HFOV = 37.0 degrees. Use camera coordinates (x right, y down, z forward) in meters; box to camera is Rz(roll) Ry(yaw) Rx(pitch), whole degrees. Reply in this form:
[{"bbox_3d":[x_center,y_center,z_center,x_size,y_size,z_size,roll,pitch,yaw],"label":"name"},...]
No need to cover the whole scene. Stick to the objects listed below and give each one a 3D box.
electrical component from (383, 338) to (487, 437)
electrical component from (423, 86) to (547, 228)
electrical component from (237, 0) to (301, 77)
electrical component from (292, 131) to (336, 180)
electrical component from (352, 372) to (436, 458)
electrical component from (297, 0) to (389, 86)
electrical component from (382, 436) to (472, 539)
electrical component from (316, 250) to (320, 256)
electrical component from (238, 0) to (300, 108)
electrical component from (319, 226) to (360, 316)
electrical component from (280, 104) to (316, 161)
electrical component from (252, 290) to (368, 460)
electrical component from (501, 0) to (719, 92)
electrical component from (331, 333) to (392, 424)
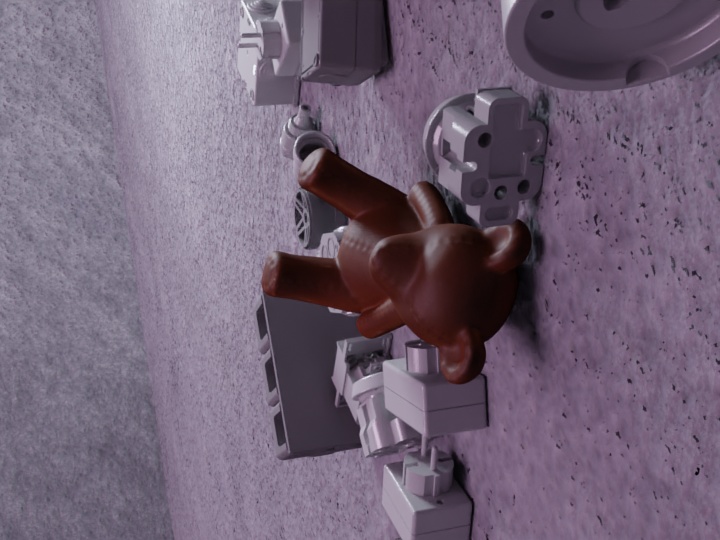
[{"bbox_3d":[0.051,0.070,0.770,0.083,0.047,0.075,-159,64,-70],"label":"electrical component"},{"bbox_3d":[0.072,-0.073,0.642,0.057,0.058,0.078,-132,39,-57],"label":"electrical component"},{"bbox_3d":[-0.079,-0.221,1.030,0.065,0.077,0.047,129,132,-66],"label":"electrical component"},{"bbox_3d":[-0.046,-0.106,1.030,0.046,0.040,0.040,119,142,-69],"label":"electrical component"},{"bbox_3d":[0.026,0.112,0.849,0.078,0.058,0.057,127,131,-65],"label":"electrical component"},{"bbox_3d":[-0.013,-0.201,0.867,0.062,0.061,0.096,174,98,-72],"label":"electrical component"},{"bbox_3d":[0.050,0.159,0.804,0.065,0.047,0.076,-128,36,-59],"label":"electrical component"},{"bbox_3d":[-0.025,-0.006,0.958,0.035,0.061,0.035,174,90,-72],"label":"electrical component"},{"bbox_3d":[-0.096,-0.228,1.128,0.099,0.048,0.099,-115,26,-46],"label":"electrical component"},{"bbox_3d":[0.000,0.000,0.901,0.080,0.051,0.080,174,90,-72],"label":"electrical component"},{"bbox_3d":[-0.059,-0.138,1.068,0.061,0.035,0.035,109,150,-48],"label":"electrical component"},{"bbox_3d":[-0.042,0.094,0.999,0.061,0.089,0.150,131,130,-67],"label":"electrical component"},{"bbox_3d":[0.107,-0.128,0.438,0.108,0.108,0.060,119,147,-61],"label":"electrical component"},{"bbox_3d":[0.007,0.096,0.929,0.063,0.042,0.081,-116,26,-44],"label":"electrical component"}]
